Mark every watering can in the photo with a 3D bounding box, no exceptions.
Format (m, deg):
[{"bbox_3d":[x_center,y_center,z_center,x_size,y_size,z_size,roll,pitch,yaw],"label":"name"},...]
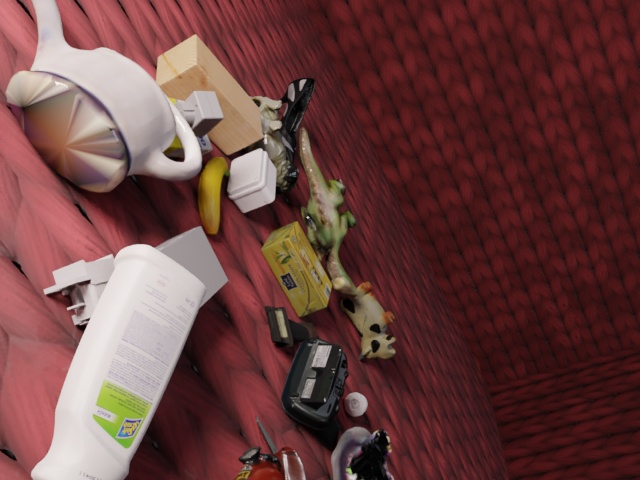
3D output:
[{"bbox_3d":[-0.291,-0.192,0.634,0.103,0.345,0.229,-37,16,26],"label":"watering can"}]

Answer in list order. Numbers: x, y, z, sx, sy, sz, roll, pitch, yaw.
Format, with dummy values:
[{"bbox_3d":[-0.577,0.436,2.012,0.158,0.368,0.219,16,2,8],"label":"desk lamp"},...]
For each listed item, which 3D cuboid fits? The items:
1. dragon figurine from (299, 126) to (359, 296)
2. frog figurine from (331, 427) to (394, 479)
[{"bbox_3d":[0.004,-0.060,1.195,0.122,0.407,0.245,-20,10,10],"label":"dragon figurine"},{"bbox_3d":[0.073,0.424,0.956,0.123,0.139,0.156,-15,-23,-18],"label":"frog figurine"}]
